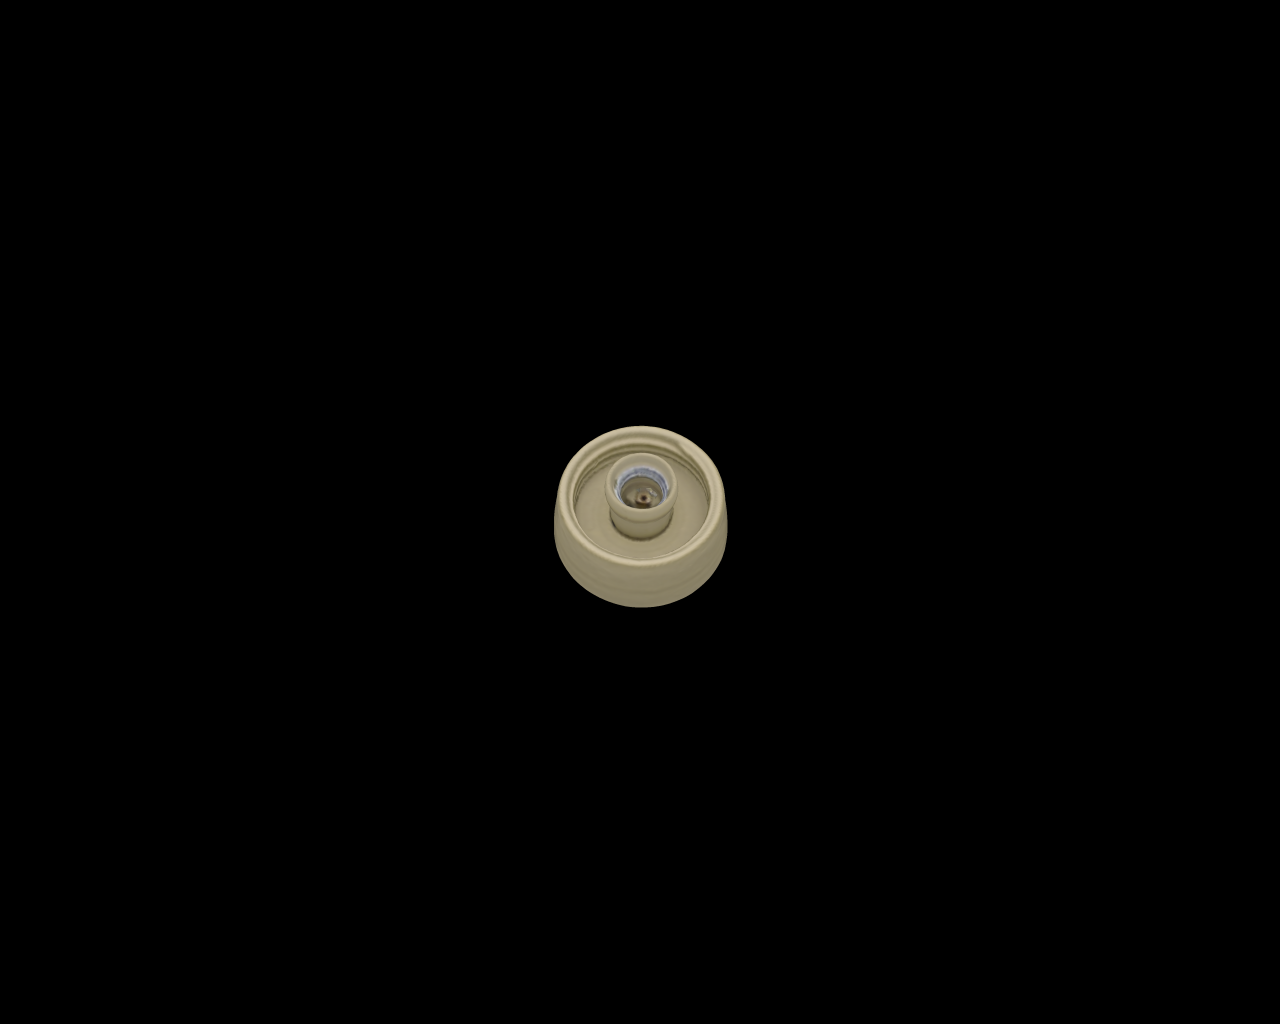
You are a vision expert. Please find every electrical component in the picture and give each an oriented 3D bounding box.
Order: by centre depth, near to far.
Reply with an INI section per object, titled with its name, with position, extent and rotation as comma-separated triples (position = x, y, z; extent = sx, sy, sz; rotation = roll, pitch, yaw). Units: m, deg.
[electrical component]
position = 0.001, -0.003, 0.650
extent = 0.108, 0.108, 0.060
rotation = 0, -31, 0
